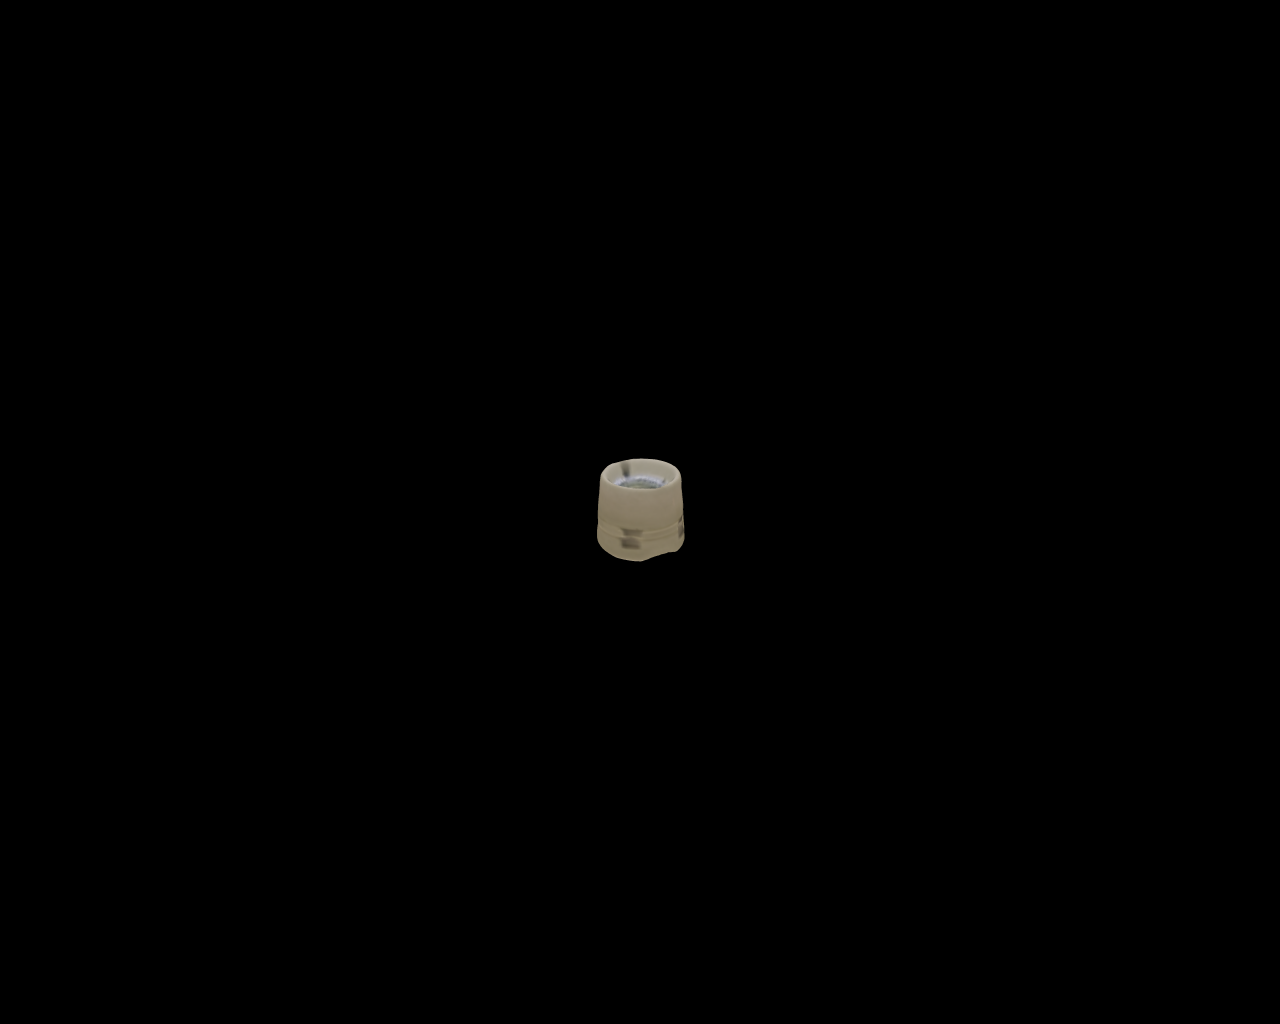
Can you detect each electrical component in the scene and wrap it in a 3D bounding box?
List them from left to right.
[{"bbox_3d":[0.001,-0.003,0.650,0.055,0.047,0.055,0,26,0],"label":"electrical component"}]
